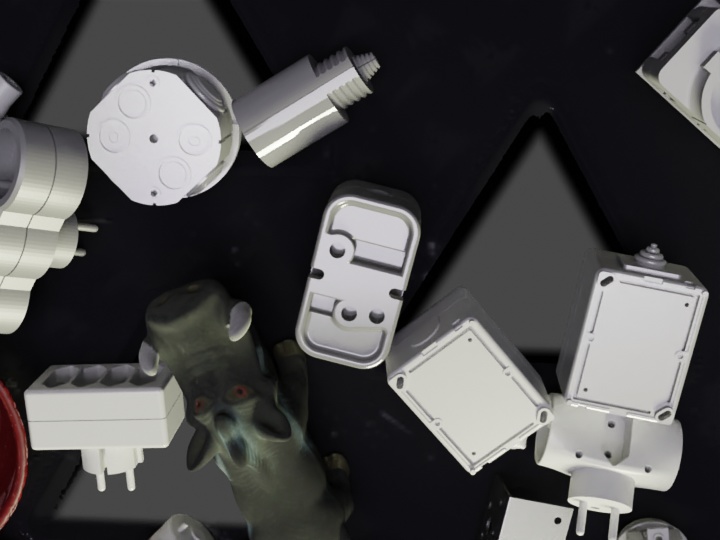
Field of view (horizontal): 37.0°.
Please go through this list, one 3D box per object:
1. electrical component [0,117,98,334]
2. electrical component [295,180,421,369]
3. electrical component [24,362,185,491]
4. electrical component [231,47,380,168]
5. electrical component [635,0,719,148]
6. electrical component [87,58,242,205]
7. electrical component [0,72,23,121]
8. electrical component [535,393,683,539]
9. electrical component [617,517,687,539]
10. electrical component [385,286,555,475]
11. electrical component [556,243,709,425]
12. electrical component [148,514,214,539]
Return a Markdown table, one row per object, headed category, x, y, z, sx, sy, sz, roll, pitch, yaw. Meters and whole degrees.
| category | x | y | z | sx | sy | sz | roll | pitch | yaw |
| --- | --- | --- | --- | --- | --- | --- | --- | --- | --- |
| electrical component | -0.188 | -0.021 | 0.621 | 0.074 | 0.052 | 0.138 | 7 | 125 | -43 |
| electrical component | 0.000 | 0.000 | 0.612 | 0.054 | 0.059 | 0.095 | 14 | 105 | 0 |
| electrical component | -0.152 | 0.100 | 0.655 | 0.083 | 0.047 | 0.075 | -2 | 105 | 4 |
| electrical component | -0.026 | -0.096 | 0.596 | 0.081 | 0.043 | 0.043 | -30 | 101 | 11 |
| electrical component | 0.257 | -0.082 | 0.572 | 0.186 | 0.060 | 0.105 | 40 | 104 | -7 |
| electrical component | -0.110 | -0.077 | 0.603 | 0.080 | 0.051 | 0.080 | 1 | 105 | 4 |
| electrical component | -0.220 | -0.085 | 0.613 | 0.048 | 0.048 | 0.062 | 44 | 96 | -8 |
| electrical component | 0.143 | 0.118 | 0.631 | 0.077 | 0.043 | 0.079 | 12 | 68 | 1 |
| electrical component | 0.179 | 0.181 | 0.650 | 0.048 | 0.055 | 0.066 | -5 | 104 | 5 |
| electrical component | 0.066 | 0.066 | 0.628 | 0.062 | 0.061 | 0.096 | -37 | 107 | 12 |
| electrical component | 0.153 | 0.029 | 0.608 | 0.062 | 0.061 | 0.096 | 11 | 105 | 1 |
| electrical component | -0.125 | 0.190 | 0.681 | 0.040 | 0.040 | 0.078 | 43 | 104 | -7 |
